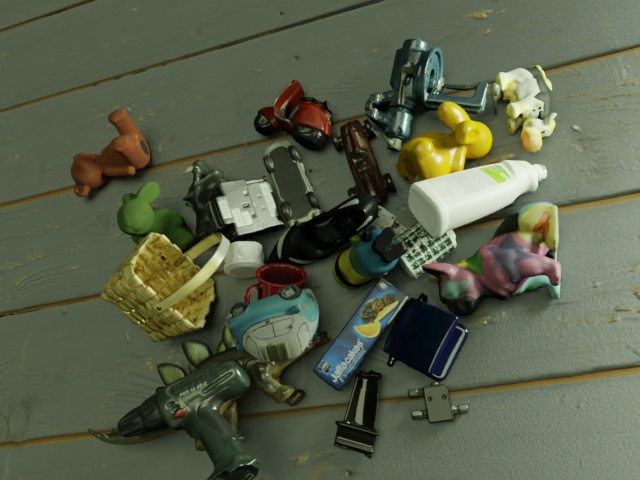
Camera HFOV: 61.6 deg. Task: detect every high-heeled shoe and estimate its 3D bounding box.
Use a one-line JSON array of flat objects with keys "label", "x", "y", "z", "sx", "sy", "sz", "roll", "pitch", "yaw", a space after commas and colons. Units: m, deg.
[{"label": "high-heeled shoe", "x": -0.002, "y": -0.003, "z": 0.962, "sx": 0.249, "sy": 0.145, "sz": 0.086, "roll": -35, "pitch": 96, "yaw": 11}]

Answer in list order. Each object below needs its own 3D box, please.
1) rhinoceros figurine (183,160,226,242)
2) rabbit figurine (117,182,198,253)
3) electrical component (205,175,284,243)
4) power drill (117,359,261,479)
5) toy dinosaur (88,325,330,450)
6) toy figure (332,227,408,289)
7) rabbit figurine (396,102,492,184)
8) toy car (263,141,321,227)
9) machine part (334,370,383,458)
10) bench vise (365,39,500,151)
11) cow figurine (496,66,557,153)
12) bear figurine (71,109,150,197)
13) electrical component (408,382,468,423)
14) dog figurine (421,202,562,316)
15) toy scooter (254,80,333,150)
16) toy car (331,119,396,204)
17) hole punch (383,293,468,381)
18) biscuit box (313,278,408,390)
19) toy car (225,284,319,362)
[{"label": "rhinoceros figurine", "x": -0.230, "y": -0.080, "z": 1.121, "sx": 0.112, "sy": 0.073, "sz": 0.190, "roll": -20, "pitch": 68, "yaw": 22}, {"label": "rabbit figurine", "x": -0.339, "y": -0.040, "z": 1.081, "sx": 0.121, "sy": 0.170, "sz": 0.159, "roll": -24, "pitch": 67, "yaw": 8}, {"label": "electrical component", "x": -0.152, "y": -0.059, "z": 1.046, "sx": 0.134, "sy": 0.058, "sz": 0.115, "roll": -13, "pitch": 77, "yaw": -31}, {"label": "power drill", "x": -0.197, "y": 0.310, "z": 0.847, "sx": 0.232, "sy": 0.085, "sz": 0.207, "roll": -33, "pitch": 47, "yaw": -5}, {"label": "toy dinosaur", "x": -0.197, "y": 0.275, "z": 0.969, "sx": 0.471, "sy": 0.105, "sz": 0.199, "roll": -30, "pitch": 58, "yaw": -5}, {"label": "toy figure", "x": 0.079, "y": 0.032, "z": 0.926, "sx": 0.089, "sy": 0.180, "sz": 0.082, "roll": -13, "pitch": 80, "yaw": -19}, {"label": "rabbit figurine", "x": 0.235, "y": -0.170, "z": 0.975, "sx": 0.173, "sy": 0.162, "sz": 0.122, "roll": -22, "pitch": 53, "yaw": -10}, {"label": "toy car", "x": -0.057, "y": -0.112, "z": 1.083, "sx": 0.073, "sy": 0.056, "sz": 0.202, "roll": -22, "pitch": 68, "yaw": 2}, {"label": "machine part", "x": 0.070, "y": 0.289, "z": 0.913, "sx": 0.084, "sy": 0.039, "sz": 0.139, "roll": 10, "pitch": 76, "yaw": 26}, {"label": "bench vise", "x": 0.212, "y": -0.270, "z": 1.021, "sx": 0.241, "sy": 0.128, "sz": 0.223, "roll": 12, "pitch": 78, "yaw": 25}, {"label": "cow figurine", "x": 0.389, "y": -0.240, "z": 0.984, "sx": 0.098, "sy": 0.068, "sz": 0.167, "roll": -17, "pitch": 68, "yaw": 4}, {"label": "bear figurine", "x": -0.491, "y": -0.188, "z": 1.207, "sx": 0.196, "sy": 0.131, "sz": 0.120, "roll": -17, "pitch": 60, "yaw": 5}, {"label": "electrical component", "x": 0.195, "y": 0.268, "z": 0.889, "sx": 0.094, "sy": 0.021, "sz": 0.063, "roll": -11, "pitch": 68, "yaw": 14}, {"label": "dog figurine", "x": 0.285, "y": 0.032, "z": 0.899, "sx": 0.219, "sy": 0.108, "sz": 0.191, "roll": -2, "pitch": 72, "yaw": 19}, {"label": "toy scooter", "x": -0.044, "y": -0.269, "z": 1.124, "sx": 0.184, "sy": 0.075, "sz": 0.135, "roll": 21, "pitch": 78, "yaw": 27}, {"label": "toy car", "x": 0.081, "y": -0.156, "z": 1.053, "sx": 0.089, "sy": 0.053, "sz": 0.202, "roll": -21, "pitch": 64, "yaw": 12}, {"label": "hole punch", "x": 0.173, "y": 0.162, "z": 0.899, "sx": 0.116, "sy": 0.092, "sz": 0.142, "roll": 25, "pitch": 83, "yaw": 27}, {"label": "biscuit box", "x": 0.071, "y": 0.164, "z": 0.935, "sx": 0.059, "sy": 0.062, "sz": 0.202, "roll": 36, "pitch": 85, "yaw": 11}, {"label": "toy car", "x": -0.073, "y": 0.150, "z": 0.899, "sx": 0.162, "sy": 0.109, "sz": 0.103, "roll": -14, "pitch": 36, "yaw": -9}]
